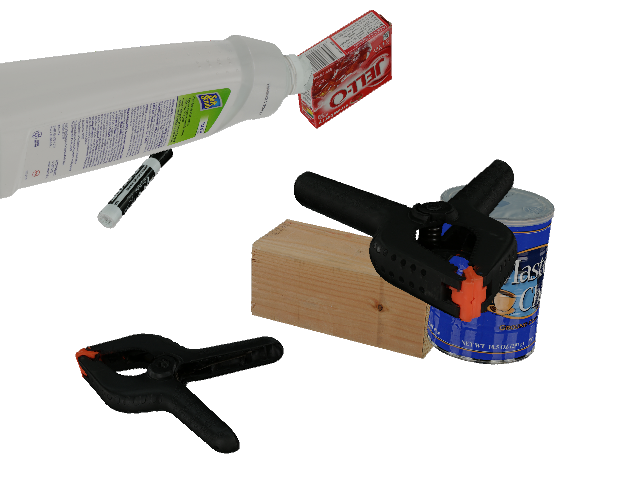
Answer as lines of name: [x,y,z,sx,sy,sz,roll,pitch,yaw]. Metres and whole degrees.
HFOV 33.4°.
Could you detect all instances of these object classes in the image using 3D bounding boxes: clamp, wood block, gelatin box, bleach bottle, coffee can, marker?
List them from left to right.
marker: [-0.179,-0.056,1.045,0.020,0.020,0.121,0,40,30]
bleach bottle: [-0.125,-0.101,0.792,0.250,0.068,0.103,-13,-25,-24]
clamp: [-0.117,0.109,0.888,0.172,0.039,0.120,16,37,21]
gelatin box: [0.022,-0.148,0.927,0.089,0.030,0.073,-34,-26,-15]
wood block: [0.034,0.050,1.174,0.206,0.091,0.090,13,26,23]
clamp: [0.064,-0.007,0.715,0.164,0.036,0.210,-2,25,0]
coffee can: [0.156,0.029,0.991,0.103,0.140,0.103,3,20,-1]
